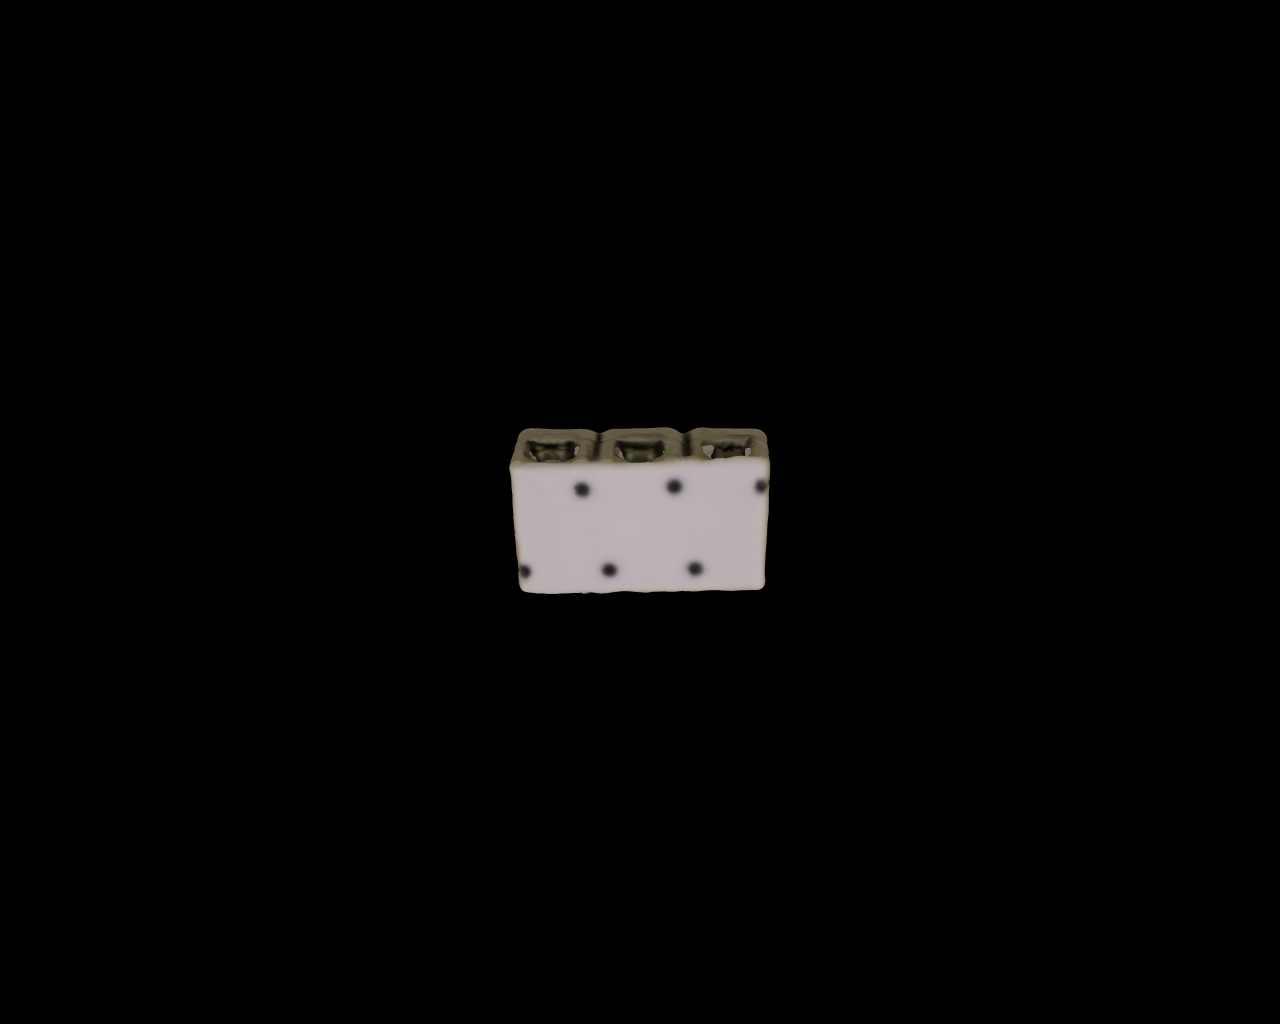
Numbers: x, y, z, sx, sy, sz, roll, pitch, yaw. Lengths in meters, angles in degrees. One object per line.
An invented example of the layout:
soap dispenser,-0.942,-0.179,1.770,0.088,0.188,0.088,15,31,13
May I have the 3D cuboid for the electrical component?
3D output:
electrical component,0.001,-0.003,0.650,0.150,0.089,0.062,0,25,0
